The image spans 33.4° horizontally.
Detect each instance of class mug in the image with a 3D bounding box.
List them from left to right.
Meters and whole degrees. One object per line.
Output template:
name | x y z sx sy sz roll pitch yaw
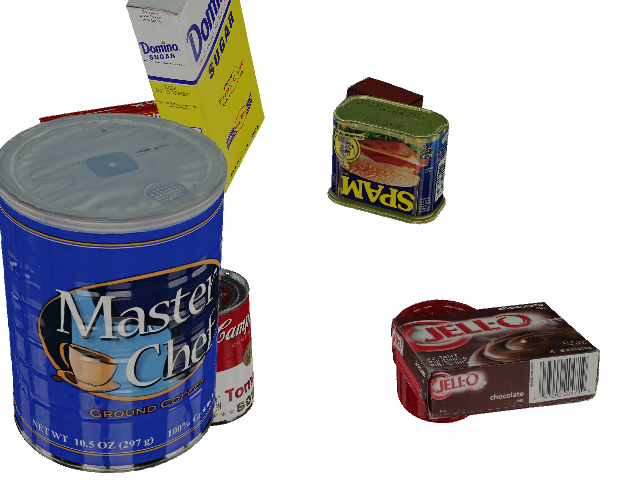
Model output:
mug | 0.121 0.110 1.002 0.117 0.081 0.093 -30 43 -34

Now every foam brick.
foam brick | 0.072 -0.150 1.241 0.078 0.053 0.051 23 34 25

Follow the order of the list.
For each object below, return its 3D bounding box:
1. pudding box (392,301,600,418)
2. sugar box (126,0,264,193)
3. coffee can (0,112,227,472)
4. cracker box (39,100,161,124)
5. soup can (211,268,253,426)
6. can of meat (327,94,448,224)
pudding box | 0.111 0.076 0.694 0.113 0.039 0.090 -4 18 -10
sugar box | -0.087 -0.129 0.793 0.048 0.093 0.176 11 -38 15
coffee can | -0.098 0.024 0.509 0.103 0.140 0.103 4 32 -3
cracker box | -0.186 -0.026 1.063 0.163 0.214 0.072 -16 22 -42
soup can | -0.086 0.081 0.810 0.068 0.102 0.068 -1 29 0
can of meat | 0.058 -0.071 0.917 0.102 0.084 0.057 16 37 21
